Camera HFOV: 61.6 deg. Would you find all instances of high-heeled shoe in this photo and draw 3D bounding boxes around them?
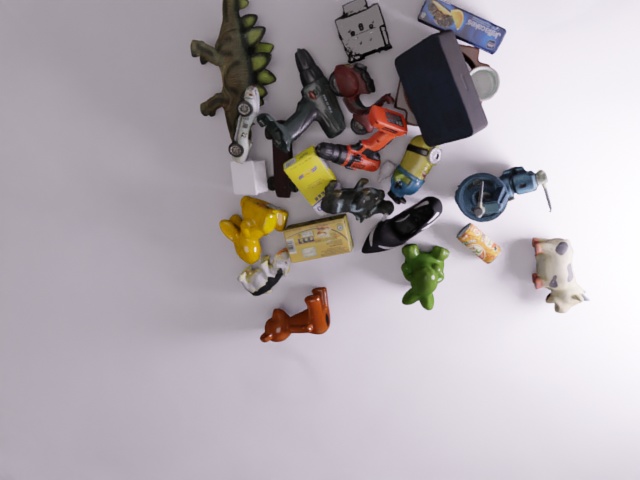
[{"bbox_3d":[0.202,-0.025,1.354,0.249,0.145,0.086,-39,93,15],"label":"high-heeled shoe"}]

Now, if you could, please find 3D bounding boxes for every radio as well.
[{"bbox_3d":[0.265,-0.327,1.189,0.131,0.073,0.229,-14,102,48],"label":"radio"}]

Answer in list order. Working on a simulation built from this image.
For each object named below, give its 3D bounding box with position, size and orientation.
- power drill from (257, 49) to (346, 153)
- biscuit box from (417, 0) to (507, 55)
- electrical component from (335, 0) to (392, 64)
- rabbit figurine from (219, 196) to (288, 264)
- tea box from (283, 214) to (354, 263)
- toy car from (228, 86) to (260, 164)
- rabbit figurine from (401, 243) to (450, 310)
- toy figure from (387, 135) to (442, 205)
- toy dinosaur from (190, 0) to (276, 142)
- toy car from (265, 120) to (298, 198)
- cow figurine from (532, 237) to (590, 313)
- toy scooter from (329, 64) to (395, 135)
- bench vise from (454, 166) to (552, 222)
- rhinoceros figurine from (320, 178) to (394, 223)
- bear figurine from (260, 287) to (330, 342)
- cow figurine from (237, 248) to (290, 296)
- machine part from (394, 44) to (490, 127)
[{"bbox_3d":[-0.054,-0.330,1.327,0.207,0.086,0.232,-41,104,-24],"label":"power drill"},{"bbox_3d":[0.330,-0.500,1.254,0.203,0.063,0.059,25,108,4],"label":"biscuit box"},{"bbox_3d":[0.102,-0.508,1.298,0.115,0.058,0.134,-19,100,13],"label":"electrical component"},{"bbox_3d":[-0.188,-0.022,1.443,0.162,0.122,0.173,21,109,10],"label":"rabbit figurine"},{"bbox_3d":[-0.003,-0.004,1.438,0.170,0.068,0.098,-10,102,12],"label":"tea box"},{"bbox_3d":[-0.187,-0.287,1.341,0.056,0.073,0.201,14,126,-8],"label":"toy car"},{"bbox_3d":[0.254,0.095,1.361,0.121,0.170,0.159,13,105,8],"label":"rabbit figurine"},{"bbox_3d":[0.232,-0.177,1.345,0.089,0.082,0.180,35,110,-1],"label":"toy figure"},{"bbox_3d":[-0.215,-0.459,1.351,0.199,0.105,0.470,-2,113,4],"label":"toy dinosaur"},{"bbox_3d":[-0.096,-0.212,1.412,0.089,0.053,0.202,4,106,26],"label":"toy car"},{"bbox_3d":[0.600,0.089,1.343,0.127,0.085,0.194,-3,103,18],"label":"cow figurine"},{"bbox_3d":[0.108,-0.355,1.311,0.135,0.075,0.183,-16,106,43],"label":"toy scooter"},{"bbox_3d":[0.415,-0.102,1.256,0.224,0.240,0.128,-1,108,27],"label":"bench vise"},{"bbox_3d":[0.098,-0.094,1.362,0.190,0.073,0.112,2,122,-14],"label":"rhinoceros figurine"},{"bbox_3d":[-0.073,0.211,1.484,0.196,0.120,0.131,-7,99,18],"label":"bear figurine"},{"bbox_3d":[-0.138,0.093,1.489,0.167,0.068,0.098,-29,103,19],"label":"cow figurine"},{"bbox_3d":[0.289,-0.364,1.284,0.201,0.087,0.201,12,104,7],"label":"machine part"}]
